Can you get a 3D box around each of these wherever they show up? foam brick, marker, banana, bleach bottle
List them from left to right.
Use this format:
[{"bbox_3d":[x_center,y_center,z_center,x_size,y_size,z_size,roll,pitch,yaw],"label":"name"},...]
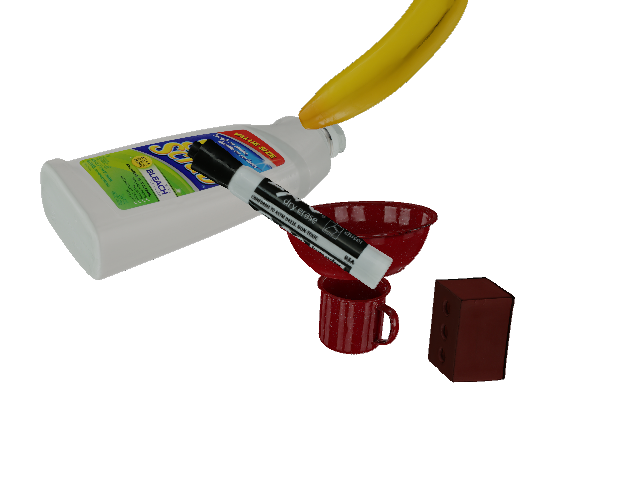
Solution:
[{"bbox_3d":[-0.091,-0.054,0.871,0.250,0.068,0.103,-23,53,-30],"label":"bleach bottle"},{"bbox_3d":[-0.018,-0.015,0.554,0.121,0.020,0.020,33,4,6],"label":"marker"},{"bbox_3d":[0.060,-0.152,0.798,0.070,0.197,0.037,9,-34,48],"label":"banana"},{"bbox_3d":[0.128,0.076,0.916,0.051,0.078,0.053,-3,18,-20],"label":"foam brick"}]

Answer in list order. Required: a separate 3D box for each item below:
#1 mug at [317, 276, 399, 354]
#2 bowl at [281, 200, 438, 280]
[{"bbox_3d":[0.050,0.095,1.352,0.117,0.081,0.093,20,29,31],"label":"mug"},{"bbox_3d":[0.039,0.002,1.080,0.162,0.055,0.162,-3,13,1],"label":"bowl"}]
